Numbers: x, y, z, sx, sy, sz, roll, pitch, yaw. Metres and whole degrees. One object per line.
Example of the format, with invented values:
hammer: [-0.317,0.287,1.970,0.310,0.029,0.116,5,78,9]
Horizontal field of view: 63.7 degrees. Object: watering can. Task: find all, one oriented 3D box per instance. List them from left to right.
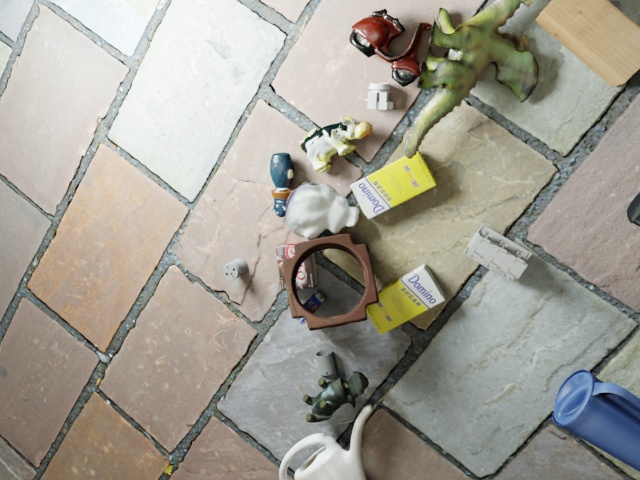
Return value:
watering can: [0.053,0.573,1.291,0.344,0.225,0.105,-40,-2,19]

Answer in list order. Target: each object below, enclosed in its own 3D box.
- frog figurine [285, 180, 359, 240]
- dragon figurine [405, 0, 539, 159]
frog figurine: [0.004,-0.060,1.196,0.160,0.138,0.121,25,-3,22]
dragon figurine: [0.330,-0.349,1.065,0.243,0.406,0.123,12,14,6]
